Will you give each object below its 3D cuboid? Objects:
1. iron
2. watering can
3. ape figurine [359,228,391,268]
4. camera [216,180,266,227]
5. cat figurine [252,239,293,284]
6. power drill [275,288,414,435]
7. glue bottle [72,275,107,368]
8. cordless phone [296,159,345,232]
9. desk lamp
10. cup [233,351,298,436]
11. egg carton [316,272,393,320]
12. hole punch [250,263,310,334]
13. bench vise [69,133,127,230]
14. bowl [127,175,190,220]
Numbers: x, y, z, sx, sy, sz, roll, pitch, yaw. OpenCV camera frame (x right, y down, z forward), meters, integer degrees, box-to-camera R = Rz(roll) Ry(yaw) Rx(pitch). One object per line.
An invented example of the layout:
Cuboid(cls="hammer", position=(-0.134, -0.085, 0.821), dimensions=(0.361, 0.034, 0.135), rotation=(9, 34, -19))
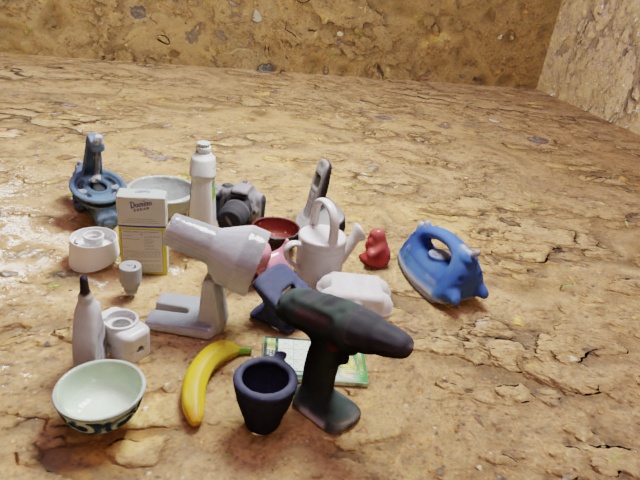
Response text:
Cuboid(cls="iron", position=(0.255, 0.032, 1.243), dimensions=(0.119, 0.141, 0.257), rotation=(-8, 32, -28))
Cuboid(cls="watering can", position=(0.010, 0.003, 1.175), dimensions=(0.100, 0.194, 0.173), rotation=(28, 34, 33))
Cuboid(cls="ape figurine", position=(0.126, 0.014, 1.296), dimensions=(0.076, 0.092, 0.078), rotation=(17, 29, 18))
Cuboid(cls="camera", position=(-0.213, -0.082, 1.379), dimensions=(0.143, 0.101, 0.137), rotation=(11, 28, 6))
Cuboid(cls="cat figurine", position=(-0.113, 0.032, 1.171), dimensions=(0.128, 0.118, 0.067), rotation=(-14, 35, -36))
Cuboid(cls="power drill", position=(0.026, 0.174, 0.840), dimensions=(0.228, 0.208, 0.076), rotation=(27, 33, 33))
Cuboid(cls="glue bottle", position=(-0.351, 0.128, 0.867), dimensions=(0.037, 0.173, 0.078), rotation=(4, 28, -8))
Cuboid(cls="cordless phone", position=(0.008, -0.088, 1.358), dimensions=(0.094, 0.185, 0.147), rotation=(-7, 31, -25))
Cuboid(cls="desk lamp", position=(-0.193, 0.061, 0.991), dimensions=(0.203, 0.213, 0.118), rotation=(8, 28, 1))
Cuboid(cls="cup", position=(-0.078, 0.226, 0.837), dimensions=(0.091, 0.095, 0.118), rotation=(13, 28, 11))
Cuboid(cls="egg carton", position=(0.066, 0.115, 1.113), dimensions=(0.150, 0.069, 0.107), rotation=(6, 28, -4))
Cuboid(cls="hole punch", position=(-0.065, 0.106, 1.072), dimensions=(0.100, 0.091, 0.109), rotation=(20, 30, 23))
Cuboid(cls="bench vise", position=(-0.525, -0.150, 1.296), dimensions=(0.206, 0.220, 0.122), rotation=(24, 32, 28))
Cuboid(cls="bowl", position=(-0.381, -0.093, 1.384), dimensions=(0.167, 0.075, 0.167), rotation=(6, 28, -3))
